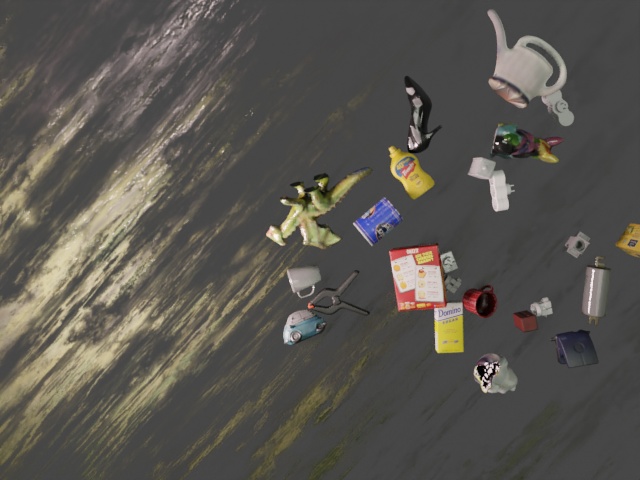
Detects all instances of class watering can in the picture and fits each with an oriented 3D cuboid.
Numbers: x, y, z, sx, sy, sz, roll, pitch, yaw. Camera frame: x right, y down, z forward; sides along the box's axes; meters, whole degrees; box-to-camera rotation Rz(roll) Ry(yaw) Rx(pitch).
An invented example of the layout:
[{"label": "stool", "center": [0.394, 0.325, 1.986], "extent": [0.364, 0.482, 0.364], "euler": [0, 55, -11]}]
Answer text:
[{"label": "watering can", "center": [0.645, -0.587, 1.710], "extent": [0.348, 0.104, 0.224], "euler": [37, 94, 1]}]

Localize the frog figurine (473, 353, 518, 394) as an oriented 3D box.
[{"label": "frog figurine", "center": [0.621, 0.468, 1.803], "extent": [0.159, 0.123, 0.138], "euler": [14, 86, -38]}]

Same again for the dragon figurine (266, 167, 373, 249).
[{"label": "dragon figurine", "center": [0.005, -0.089, 1.760], "extent": [0.410, 0.124, 0.239], "euler": [-15, 112, 3]}]
